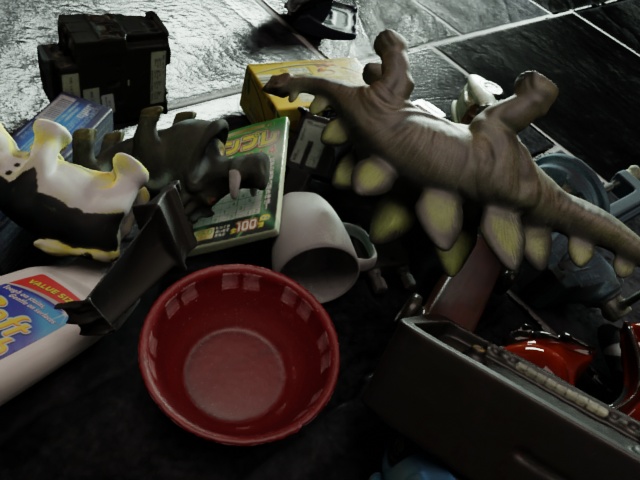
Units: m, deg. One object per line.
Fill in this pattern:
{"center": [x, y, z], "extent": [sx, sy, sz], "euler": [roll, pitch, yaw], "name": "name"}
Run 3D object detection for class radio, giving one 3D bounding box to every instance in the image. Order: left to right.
{"center": [0.155, 0.137, 0.377], "extent": [0.230, 0.073, 0.131], "euler": [30, 9, 23], "name": "radio"}

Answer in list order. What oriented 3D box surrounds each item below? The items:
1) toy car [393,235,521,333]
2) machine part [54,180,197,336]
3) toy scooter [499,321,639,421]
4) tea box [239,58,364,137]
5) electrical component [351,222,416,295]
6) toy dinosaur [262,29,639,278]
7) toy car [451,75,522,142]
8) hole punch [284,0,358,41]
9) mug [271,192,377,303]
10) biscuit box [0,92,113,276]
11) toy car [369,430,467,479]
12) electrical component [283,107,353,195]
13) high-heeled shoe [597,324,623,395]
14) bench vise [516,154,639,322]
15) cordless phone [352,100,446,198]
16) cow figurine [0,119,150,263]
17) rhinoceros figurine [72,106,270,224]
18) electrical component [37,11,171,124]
{"center": [0.143, 0.060, 0.556], "extent": [0.089, 0.053, 0.202], "euler": [38, 45, 5], "name": "toy car"}
{"center": [-0.143, 0.018, 0.424], "extent": [0.039, 0.084, 0.139], "euler": [14, 42, 17], "name": "machine part"}
{"center": [0.234, 0.122, 0.478], "extent": [0.184, 0.075, 0.135], "euler": [12, 58, 28], "name": "toy scooter"}
{"center": [-0.008, -0.182, 0.706], "extent": [0.169, 0.068, 0.098], "euler": [-12, 56, -28], "name": "tea box"}
{"center": [0.066, 0.018, 0.588], "extent": [0.063, 0.021, 0.094], "euler": [-5, 51, -22], "name": "electrical component"}
{"center": [0.148, -0.066, 0.529], "extent": [0.472, 0.105, 0.198], "euler": [22, 75, 10], "name": "toy dinosaur"}
{"center": [0.229, -0.156, 0.759], "extent": [0.056, 0.073, 0.202], "euler": [13, 47, -13], "name": "toy car"}
{"center": [0.008, -0.386, 0.891], "extent": [0.116, 0.092, 0.142], "euler": [-7, 49, 15], "name": "hole punch"}
{"center": [-0.001, -0.002, 0.544], "extent": [0.110, 0.080, 0.107], "euler": [-6, 45, -14], "name": "mug"}
{"center": [-0.273, -0.062, 0.516], "extent": [0.059, 0.062, 0.203], "euler": [20, 46, -1], "name": "biscuit box"}
{"center": [0.093, 0.205, 0.374], "extent": [0.109, 0.103, 0.162], "euler": [25, 7, -8], "name": "toy car"}
{"center": [-0.006, -0.089, 0.621], "extent": [0.075, 0.119, 0.047], "euler": [16, -2, 29], "name": "electrical component"}
{"center": [0.279, 0.187, 0.501], "extent": [0.145, 0.086, 0.249], "euler": [-20, 33, 5], "name": "high-heeled shoe"}
{"center": [0.321, -0.023, 0.641], "extent": [0.241, 0.128, 0.224], "euler": [-24, 56, -23], "name": "bench vise"}
{"center": [0.134, -0.118, 0.691], "extent": [0.147, 0.088, 0.184], "euler": [39, 45, 16], "name": "cordless phone"}
{"center": [-0.231, -0.043, 0.432], "extent": [0.167, 0.068, 0.098], "euler": [23, 61, -12], "name": "cow figurine"}
{"center": [-0.143, -0.068, 0.514], "extent": [0.190, 0.112, 0.073], "euler": [-6, 4, 10], "name": "rhinoceros figurine"}
{"center": [-0.241, -0.191, 0.605], "extent": [0.134, 0.114, 0.058], "euler": [-18, 56, -32], "name": "electrical component"}
